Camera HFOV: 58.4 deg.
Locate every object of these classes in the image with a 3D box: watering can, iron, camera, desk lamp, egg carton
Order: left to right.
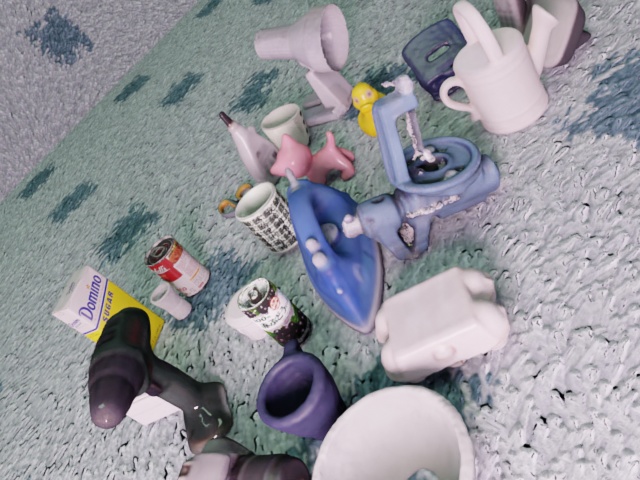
[{"bbox_3d":[-0.087,0.285,0.623,0.136,0.101,0.143,-18,42,30],"label":"camera"},{"bbox_3d":[-0.017,-0.339,1.120,0.202,0.214,0.118,-7,48,39],"label":"desk lamp"},{"bbox_3d":[0.007,0.003,0.797,0.118,0.142,0.258,-33,36,12],"label":"iron"},{"bbox_3d":[0.133,0.097,0.640,0.150,0.070,0.107,-29,37,18],"label":"egg carton"},{"bbox_3d":[0.245,-0.256,0.801,0.173,0.195,0.100,-44,35,-3],"label":"watering can"}]

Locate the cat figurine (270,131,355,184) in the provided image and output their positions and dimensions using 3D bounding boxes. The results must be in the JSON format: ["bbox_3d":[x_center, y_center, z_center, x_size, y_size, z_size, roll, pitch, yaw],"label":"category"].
[{"bbox_3d":[-0.019,-0.142,0.996,0.127,0.118,0.067,-28,38,19],"label":"cat figurine"}]

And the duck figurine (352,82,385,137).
[{"bbox_3d":[0.090,-0.248,1.033,0.077,0.086,0.104,-25,39,23],"label":"duck figurine"}]

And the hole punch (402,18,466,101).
[{"bbox_3d":[0.210,-0.312,0.982,0.108,0.091,0.101,-34,36,11],"label":"hole punch"}]

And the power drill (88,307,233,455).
[{"bbox_3d":[-0.211,0.191,0.745,0.075,0.209,0.229,-40,35,3],"label":"power drill"}]

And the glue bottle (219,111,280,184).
[{"bbox_3d":[-0.134,-0.182,1.100,0.037,0.174,0.078,-3,51,42],"label":"glue bottle"}]

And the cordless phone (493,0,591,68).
[{"bbox_3d":[0.309,-0.353,0.850,0.094,0.186,0.147,-45,35,-4],"label":"cordless phone"}]

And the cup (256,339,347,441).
[{"bbox_3d":[-0.012,0.181,0.667,0.091,0.095,0.117,-29,37,18],"label":"cup"}]

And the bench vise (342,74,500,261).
[{"bbox_3d":[0.110,-0.082,0.721,0.207,0.220,0.121,-46,35,-6],"label":"bench vise"}]

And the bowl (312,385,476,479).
[{"bbox_3d":[0.079,0.230,0.546,0.167,0.075,0.167,-25,38,22],"label":"bowl"}]
